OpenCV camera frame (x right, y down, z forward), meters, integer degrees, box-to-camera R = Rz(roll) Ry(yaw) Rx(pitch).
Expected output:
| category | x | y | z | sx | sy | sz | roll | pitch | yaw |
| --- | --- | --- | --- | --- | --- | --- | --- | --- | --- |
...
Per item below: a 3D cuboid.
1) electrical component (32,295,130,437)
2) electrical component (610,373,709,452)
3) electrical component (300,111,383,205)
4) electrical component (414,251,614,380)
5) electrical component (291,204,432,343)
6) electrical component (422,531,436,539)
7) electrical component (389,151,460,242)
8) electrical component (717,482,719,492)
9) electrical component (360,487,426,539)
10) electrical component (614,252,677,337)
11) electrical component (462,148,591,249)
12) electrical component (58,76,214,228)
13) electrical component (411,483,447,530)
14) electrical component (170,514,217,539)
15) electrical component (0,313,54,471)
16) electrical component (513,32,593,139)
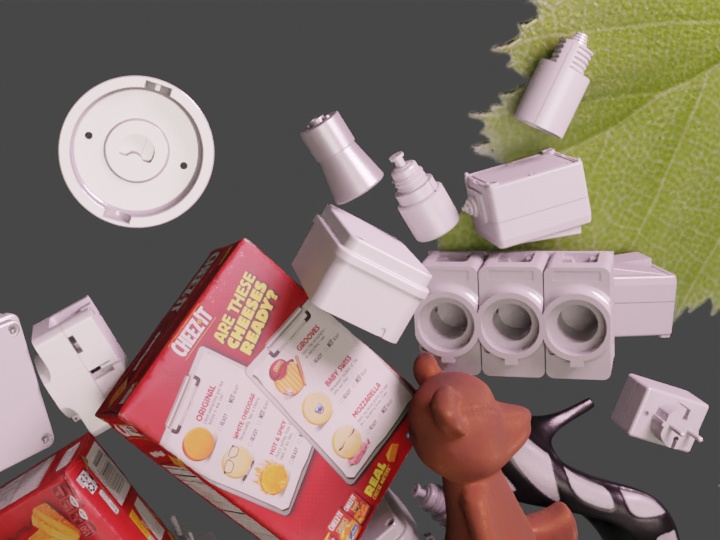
| category | x | y | z | sx | sy | sz | roll | pitch | yaw |
| --- | --- | --- | --- | --- | --- | --- | --- | --- | --- |
| electrical component | -0.210 | 0.075 | 0.821 | 0.056 | 0.050 | 0.089 | -30 | 109 | -6 |
| electrical component | 0.271 | 0.132 | 0.941 | 0.066 | 0.076 | 0.047 | 18 | 99 | -17 |
| electrical component | -0.017 | -0.089 | 0.832 | 0.044 | 0.044 | 0.065 | -34 | 105 | -4 |
| electrical component | 0.124 | 0.035 | 0.852 | 0.150 | 0.062 | 0.089 | 1 | 106 | 16 |
| electrical component | 0.000 | 0.000 | 0.821 | 0.078 | 0.113 | 0.057 | 27 | 100 | -19 |
| electrical component | 0.060 | 0.262 | 0.928 | 0.042 | 0.081 | 0.063 | -29 | 86 | -6 |
| electrical component | 0.048 | -0.059 | 0.855 | 0.040 | 0.040 | 0.078 | -33 | 110 | -4 |
| electrical component | 0.367 | 0.200 | 0.999 | 0.055 | 0.045 | 0.045 | -37 | 110 | -2 |
| electrical component | 0.005 | 0.219 | 0.879 | 0.078 | 0.113 | 0.057 | -40 | 113 | -1 |
| electrical component | 0.209 | 0.020 | 0.904 | 0.096 | 0.061 | 0.061 | -1 | 104 | -13 |
| electrical component | 0.129 | -0.053 | 0.866 | 0.096 | 0.061 | 0.061 | -17 | 107 | -9 |
| electrical component | -0.164 | -0.089 | 0.785 | 0.108 | 0.060 | 0.108 | -3 | 105 | -13 |
| electrical component | 0.080 | 0.205 | 0.932 | 0.078 | 0.040 | 0.040 | 27 | 96 | -18 |
| electrical component | -0.149 | 0.236 | 0.880 | 0.066 | 0.047 | 0.076 | -21 | 108 | -8 |
| electrical component | -0.293 | 0.098 | 0.781 | 0.109 | 0.056 | 0.108 | -26 | 112 | -40 |
| electrical component | 0.159 | -0.150 | 0.857 | 0.043 | 0.043 | 0.081 | 23 | 98 | -18 |
